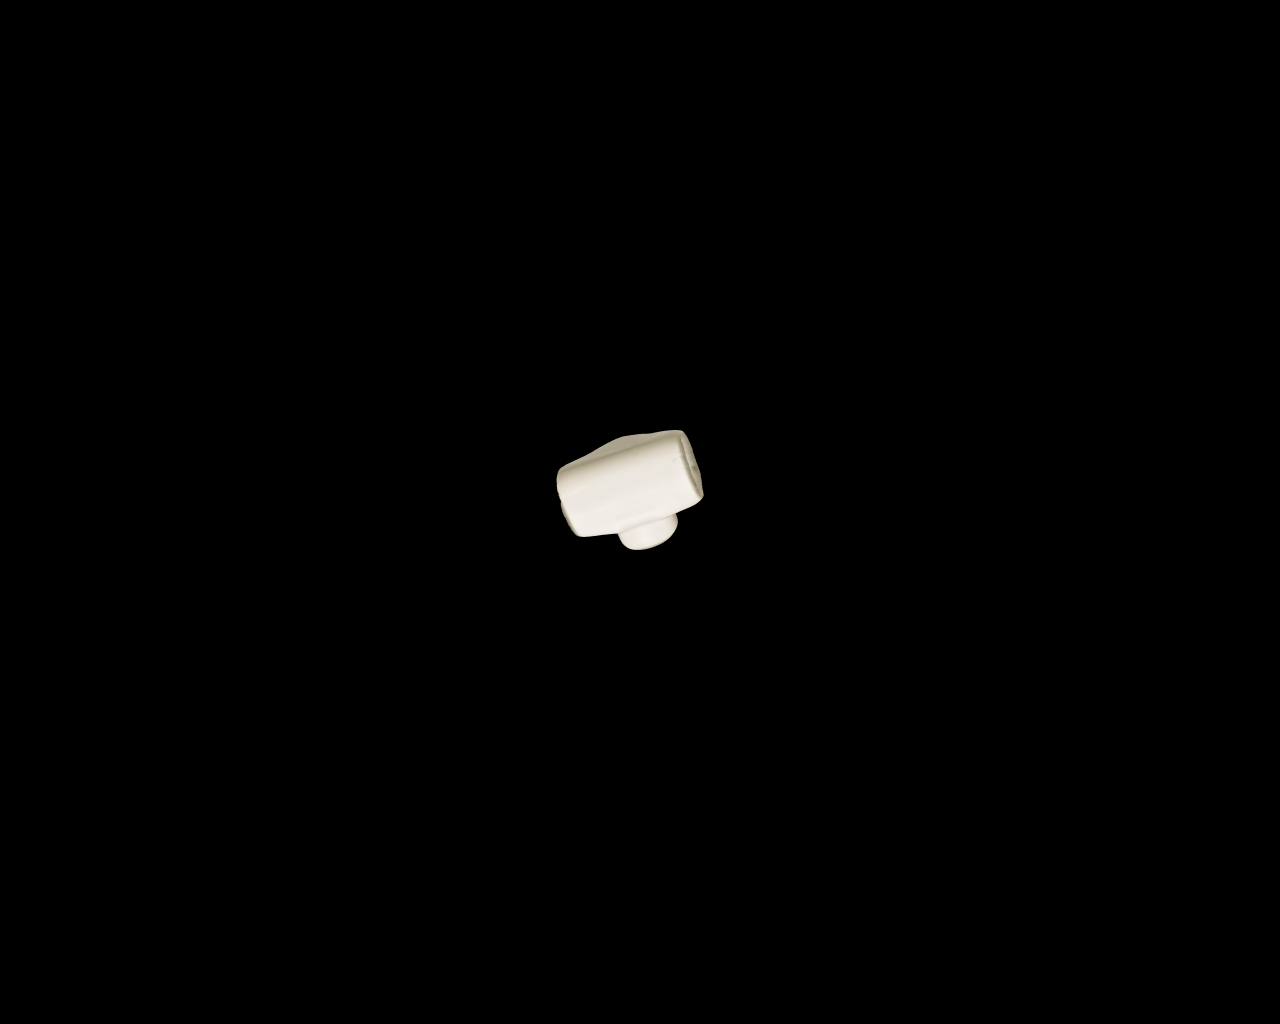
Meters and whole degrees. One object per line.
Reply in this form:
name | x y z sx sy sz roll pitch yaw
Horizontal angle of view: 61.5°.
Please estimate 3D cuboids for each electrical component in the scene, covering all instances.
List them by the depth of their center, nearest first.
electrical component | 0.001 -0.003 0.650 0.077 0.079 0.043 -18 28 10
